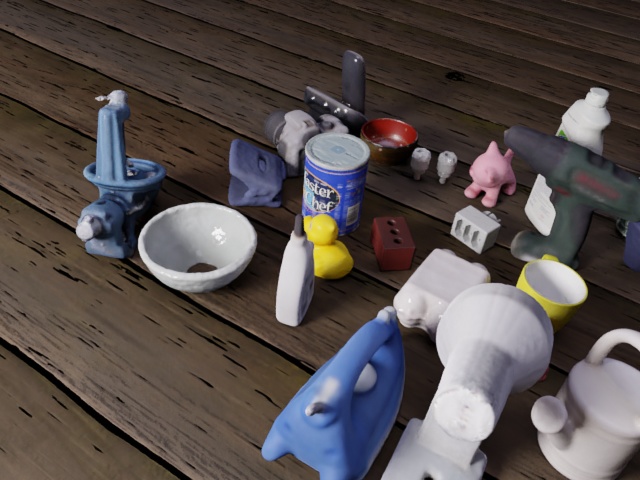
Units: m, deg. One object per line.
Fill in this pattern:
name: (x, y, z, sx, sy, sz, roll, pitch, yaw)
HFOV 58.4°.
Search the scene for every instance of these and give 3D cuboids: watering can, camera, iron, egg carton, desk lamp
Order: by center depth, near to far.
desk lamp: (0.153, 0.176, 0.598, 0.117, 0.214, 0.203, 22, 44, 18)
watering can: (0.312, 0.181, 0.625, 0.173, 0.194, 0.100, -27, 51, -32)
iron: (0.043, 0.154, 0.666, 0.118, 0.141, 0.259, 24, 44, 20)
egg carton: (0.178, 0.078, 0.821, 0.107, 0.069, 0.150, 26, 45, 22)
camera: (-0.035, -0.206, 1.097, 0.143, 0.101, 0.136, -22, 48, -28)

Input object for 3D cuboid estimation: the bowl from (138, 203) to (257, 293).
bowl: (-0.176, 0.023, 0.841, 0.167, 0.075, 0.167, 3, 41, -3)

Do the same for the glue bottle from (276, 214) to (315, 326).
glue bottle: (-0.030, 0.034, 0.770, 0.037, 0.173, 0.078, 15, 42, 11)

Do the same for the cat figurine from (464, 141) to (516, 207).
cat figurine: (0.314, -0.126, 1.033, 0.067, 0.118, 0.128, 34, 49, 29)

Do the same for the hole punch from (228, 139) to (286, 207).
hole punch: (-0.109, -0.119, 0.997, 0.101, 0.091, 0.108, 0, 41, -6)

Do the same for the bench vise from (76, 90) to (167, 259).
bench vise: (-0.294, -0.094, 0.850, 0.121, 0.220, 0.207, -3, 42, -10)

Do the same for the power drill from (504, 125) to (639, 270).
power drill: (0.373, -0.056, 0.890, 0.229, 0.208, 0.076, 21, 44, 17)

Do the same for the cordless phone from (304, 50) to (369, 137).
cordless phone: (0.037, -0.304, 1.153, 0.147, 0.185, 0.094, 33, 48, 28)

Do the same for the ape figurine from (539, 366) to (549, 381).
ape figurine: (0.271, 0.134, 0.751, 0.076, 0.092, 0.078, 14, 42, 10)

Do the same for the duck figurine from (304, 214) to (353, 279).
duck figurine: (0.008, 0.003, 0.875, 0.078, 0.086, 0.104, -31, 52, -34)

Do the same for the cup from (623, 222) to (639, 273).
cup: (0.543, 0.013, 0.918, 0.117, 0.095, 0.092, 33, 48, 28)
